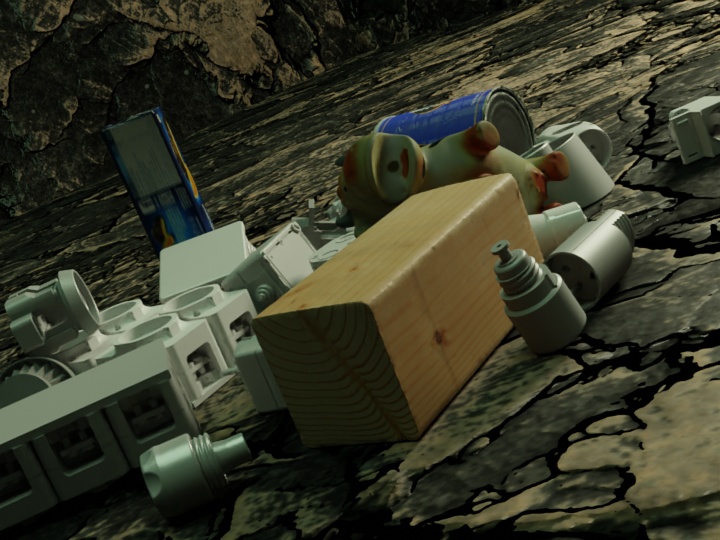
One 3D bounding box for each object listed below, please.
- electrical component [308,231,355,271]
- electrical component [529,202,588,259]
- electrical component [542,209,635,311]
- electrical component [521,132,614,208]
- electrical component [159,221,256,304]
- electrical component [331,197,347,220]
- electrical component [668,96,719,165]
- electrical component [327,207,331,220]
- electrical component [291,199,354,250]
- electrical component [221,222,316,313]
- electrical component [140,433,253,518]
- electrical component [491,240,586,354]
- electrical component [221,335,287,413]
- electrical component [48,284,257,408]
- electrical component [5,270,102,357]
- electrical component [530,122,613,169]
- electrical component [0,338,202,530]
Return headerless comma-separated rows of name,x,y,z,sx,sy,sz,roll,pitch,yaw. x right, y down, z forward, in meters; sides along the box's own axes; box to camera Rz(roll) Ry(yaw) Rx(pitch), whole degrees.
electrical component,0.000,0.000,0.900,0.080,0.051,0.080,-21,15,6
electrical component,0.141,-0.027,0.817,0.065,0.044,0.044,-17,14,-1
electrical component,0.158,-0.009,0.720,0.043,0.043,0.081,-8,20,42
electrical component,0.168,-0.078,0.961,0.099,0.064,0.099,-33,6,4
electrical component,-0.143,0.008,1.039,0.100,0.048,0.099,-20,34,3
electrical component,0.003,-0.055,1.083,0.078,0.058,0.057,-25,18,-9
electrical component,0.305,-0.127,0.936,0.081,0.042,0.064,-23,11,-8
electrical component,-0.003,-0.061,1.158,0.061,0.035,0.035,-21,14,-7
electrical component,-0.032,-0.022,0.993,0.064,0.081,0.042,1,15,-2
electrical component,-0.074,0.012,0.927,0.061,0.061,0.096,-36,7,27
electrical component,-0.095,0.116,0.635,0.062,0.043,0.043,-23,14,-9
electrical component,0.105,0.015,0.654,0.040,0.078,0.040,-32,20,13
electrical component,-0.064,0.064,0.771,0.076,0.047,0.083,-14,17,27
electrical component,-0.181,0.069,0.896,0.186,0.060,0.105,-11,18,37
electrical component,-0.248,0.035,0.874,0.057,0.058,0.078,-26,15,-4
electrical component,0.189,-0.109,1.033,0.079,0.043,0.077,-24,15,-11
electrical component,-0.192,0.115,0.742,0.150,0.061,0.089,-24,15,-8
